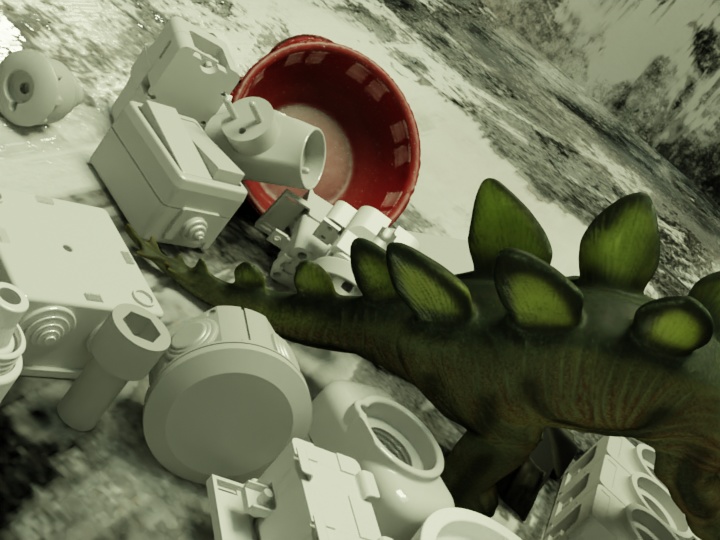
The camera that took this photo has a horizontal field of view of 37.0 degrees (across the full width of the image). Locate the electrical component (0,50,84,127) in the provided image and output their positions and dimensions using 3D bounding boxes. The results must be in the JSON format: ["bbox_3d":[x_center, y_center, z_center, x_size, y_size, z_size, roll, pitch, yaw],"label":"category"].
[{"bbox_3d":[-0.204,-0.116,0.701,0.048,0.048,0.062,43,15,9],"label":"electrical component"}]

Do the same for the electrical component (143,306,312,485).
[{"bbox_3d":[-0.066,0.061,0.528,0.080,0.080,0.051,29,19,-25],"label":"electrical component"}]

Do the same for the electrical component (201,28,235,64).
[{"bbox_3d":[-0.142,-0.177,0.905,0.055,0.055,0.047,46,26,16],"label":"electrical component"}]

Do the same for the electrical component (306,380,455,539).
[{"bbox_3d":[0.005,0.108,0.578,0.054,0.059,0.095,17,31,-44],"label":"electrical component"}]

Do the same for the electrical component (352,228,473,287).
[{"bbox_3d":[0.059,0.025,0.793,0.109,0.056,0.108,8,32,-19],"label":"electrical component"}]

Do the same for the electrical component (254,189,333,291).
[{"bbox_3d":[-0.033,-0.015,0.765,0.081,0.042,0.063,31,41,-19],"label":"electrical component"}]

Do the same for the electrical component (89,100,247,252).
[{"bbox_3d":[-0.120,-0.059,0.698,0.062,0.061,0.096,10,36,-52],"label":"electrical component"}]

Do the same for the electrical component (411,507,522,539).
[{"bbox_3d":[0.054,0.177,0.521,0.108,0.060,0.108,33,23,-16],"label":"electrical component"}]

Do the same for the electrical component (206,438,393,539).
[{"bbox_3d":[-0.019,0.139,0.474,0.079,0.063,0.121,26,26,-31],"label":"electrical component"}]

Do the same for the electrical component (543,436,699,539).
[{"bbox_3d":[0.182,0.176,0.724,0.089,0.061,0.150,43,22,4],"label":"electrical component"}]

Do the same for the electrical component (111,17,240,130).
[{"bbox_3d":[-0.134,-0.128,0.772,0.050,0.089,0.055,24,26,-34],"label":"electrical component"}]

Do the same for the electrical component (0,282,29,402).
[{"bbox_3d":[-0.162,0.033,0.451,0.043,0.062,0.043,33,23,-16],"label":"electrical component"}]

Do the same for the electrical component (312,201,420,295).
[{"bbox_3d":[0.000,0.000,0.707,0.078,0.058,0.057,36,56,-4],"label":"electrical component"}]

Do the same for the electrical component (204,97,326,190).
[{"bbox_3d":[-0.071,-0.092,0.735,0.077,0.044,0.079,10,-26,19],"label":"electrical component"}]

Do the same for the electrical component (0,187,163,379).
[{"bbox_3d":[-0.156,0.005,0.535,0.100,0.048,0.099,11,35,-49],"label":"electrical component"}]

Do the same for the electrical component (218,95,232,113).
[{"bbox_3d":[-0.113,-0.112,0.845,0.040,0.040,0.046,30,28,-23],"label":"electrical component"}]
